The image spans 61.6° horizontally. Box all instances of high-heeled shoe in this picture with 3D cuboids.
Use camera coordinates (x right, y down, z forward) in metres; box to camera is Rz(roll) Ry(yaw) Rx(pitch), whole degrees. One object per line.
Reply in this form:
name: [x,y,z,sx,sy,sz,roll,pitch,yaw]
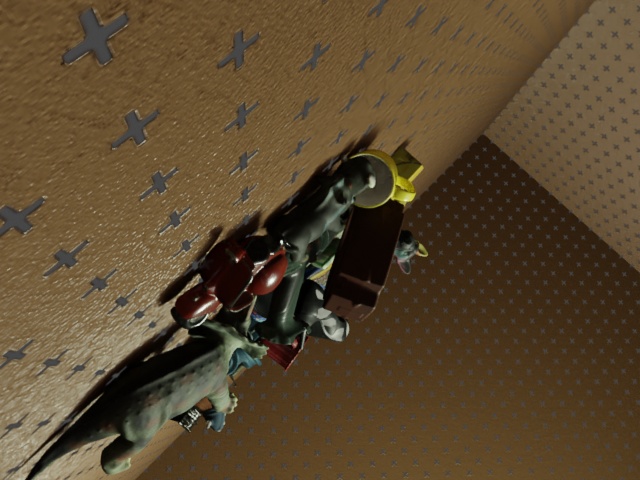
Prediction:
high-heeled shoe: [0.009,0.138,1.110,0.248,0.086,0.145,-9,108,-67]

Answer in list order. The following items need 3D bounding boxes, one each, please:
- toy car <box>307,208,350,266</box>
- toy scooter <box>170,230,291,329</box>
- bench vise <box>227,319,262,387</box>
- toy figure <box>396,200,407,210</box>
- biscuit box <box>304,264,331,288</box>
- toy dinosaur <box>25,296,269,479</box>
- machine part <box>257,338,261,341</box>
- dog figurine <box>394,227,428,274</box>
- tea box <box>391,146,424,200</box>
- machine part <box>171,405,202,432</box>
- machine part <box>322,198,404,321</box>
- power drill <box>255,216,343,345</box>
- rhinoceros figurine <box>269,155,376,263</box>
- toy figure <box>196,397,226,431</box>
toy car: [-0.002,-0.003,1.056,0.202,0.056,0.073,-43,173,-25]
toy scooter: [-0.097,0.034,0.668,0.184,0.075,0.135,-32,164,-44]
bench vise: [-0.153,0.194,1.068,0.240,0.129,0.223,-40,174,-15]
toy figure: [0.170,-0.075,1.326,0.089,0.082,0.180,50,49,-60]
biscuit box: [0.034,0.036,1.137,0.203,0.062,0.059,-40,-148,-12]
toy dinosaur: [-0.228,0.211,0.777,0.405,0.131,0.192,-29,147,-40]
machine part: [-0.196,0.243,1.239,0.079,0.079,0.243,-37,170,-51]
dog figurine: [0.179,-0.008,1.432,0.108,0.219,0.191,-40,171,-15]
tea box: [0.154,-0.126,1.222,0.169,0.068,0.098,-48,172,13]
machine part: [-0.260,0.276,0.901,0.084,0.139,0.039,-33,129,-48]
machine part: [0.072,0.032,0.950,0.201,0.087,0.201,108,2,-72]
power drill: [-0.035,0.064,0.922,0.232,0.086,0.207,-21,132,-60]
rhinoceros figurine: [0.003,-0.051,0.792,0.190,0.073,0.112,-42,161,-17]
toy figure: [-0.217,0.269,0.955,0.058,0.154,0.064,-47,172,28]
